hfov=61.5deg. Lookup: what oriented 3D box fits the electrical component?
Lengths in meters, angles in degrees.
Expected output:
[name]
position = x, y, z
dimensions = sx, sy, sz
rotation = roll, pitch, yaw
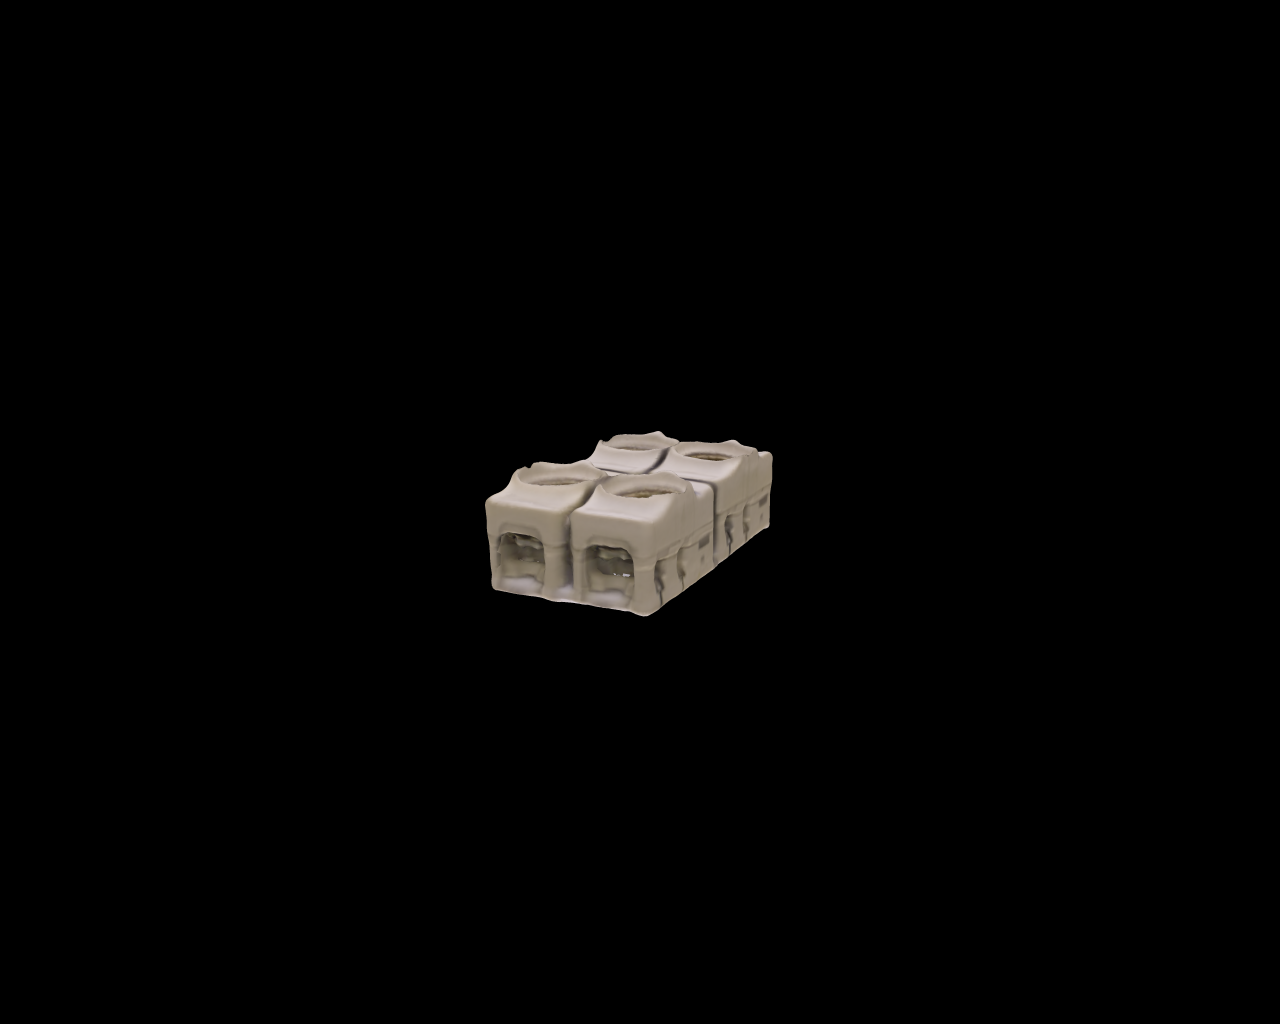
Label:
[electrical component]
position = 0.001, -0.003, 0.650
dimensions = 0.105, 0.060, 0.186
rotation = 8, 18, 27
